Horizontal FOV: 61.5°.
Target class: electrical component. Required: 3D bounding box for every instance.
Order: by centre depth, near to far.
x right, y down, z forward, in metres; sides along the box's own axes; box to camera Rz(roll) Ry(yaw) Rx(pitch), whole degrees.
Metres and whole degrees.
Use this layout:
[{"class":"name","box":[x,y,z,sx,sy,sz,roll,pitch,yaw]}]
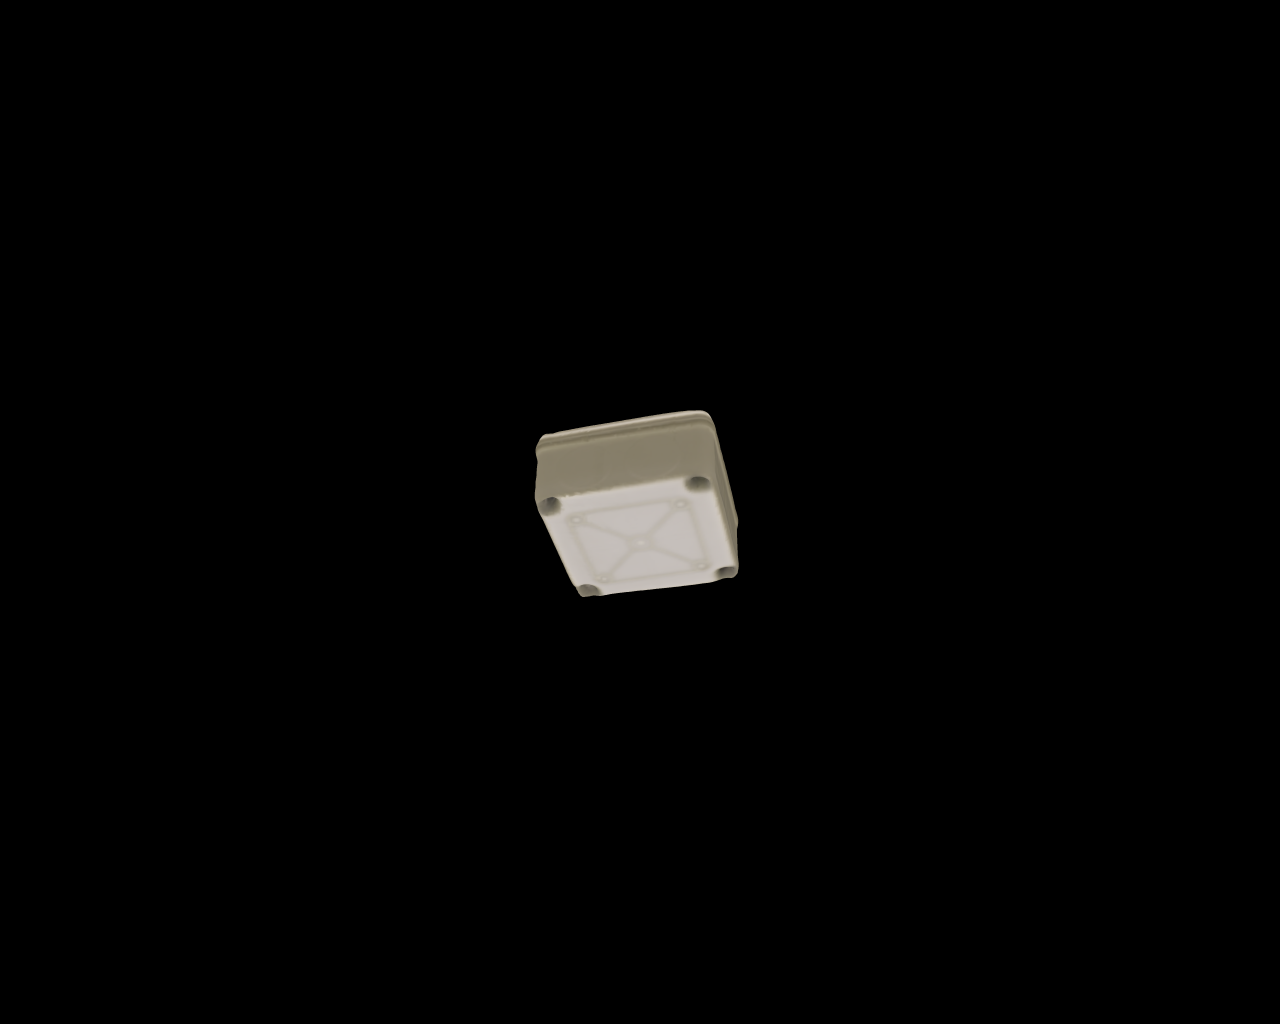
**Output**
[{"class":"electrical component","box":[0.001,-0.003,0.650,0.109,0.056,0.108,-8,-39,10]}]
